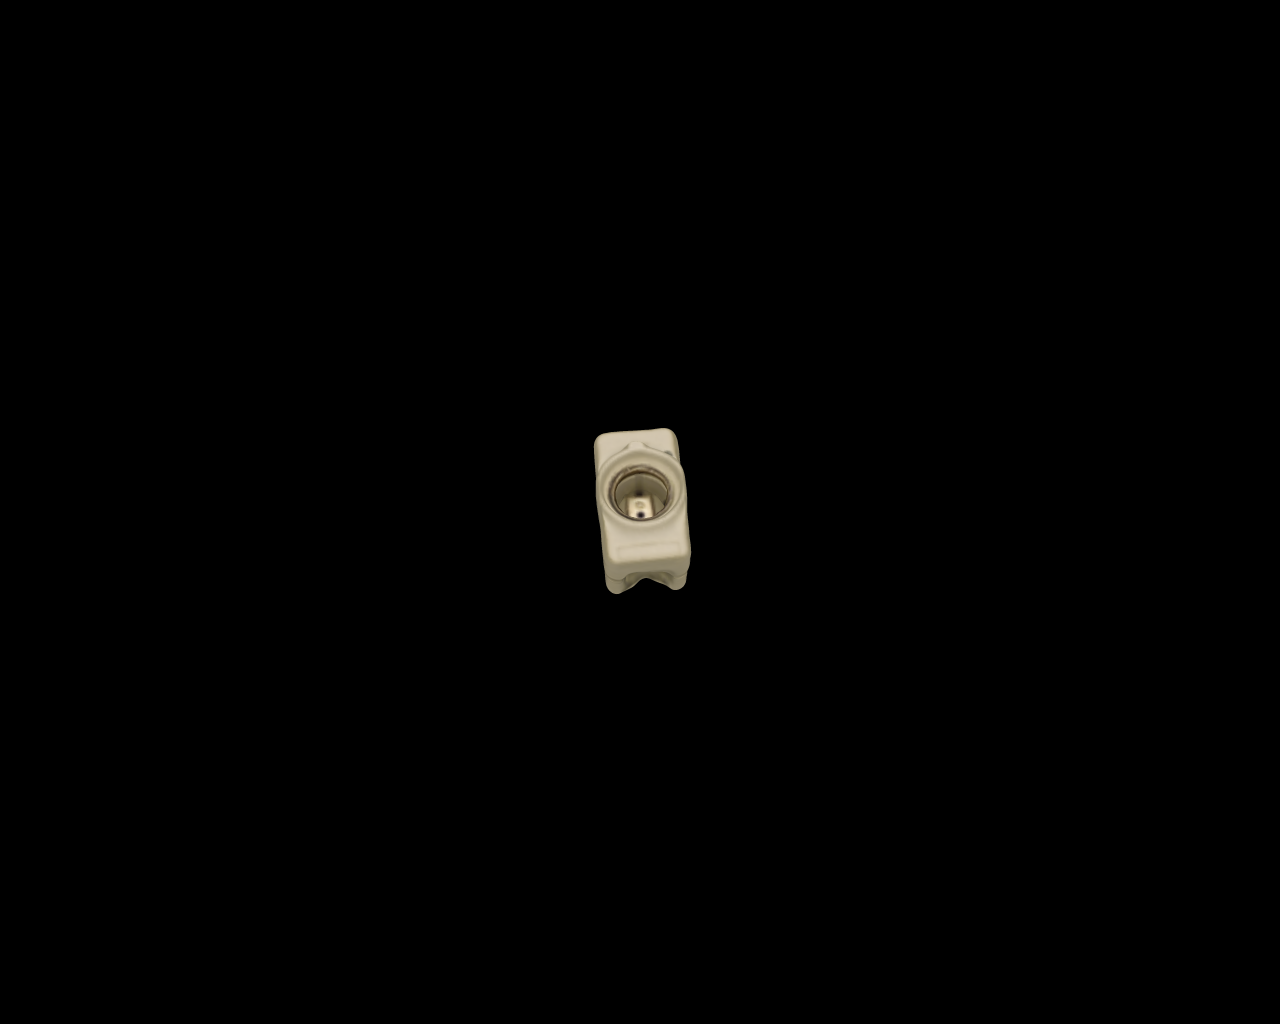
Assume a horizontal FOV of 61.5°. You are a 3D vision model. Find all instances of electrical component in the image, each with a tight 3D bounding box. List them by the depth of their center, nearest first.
[{"bbox_3d":[0.001,-0.003,0.650,0.050,0.089,0.055,-4,-28,-2],"label":"electrical component"}]
